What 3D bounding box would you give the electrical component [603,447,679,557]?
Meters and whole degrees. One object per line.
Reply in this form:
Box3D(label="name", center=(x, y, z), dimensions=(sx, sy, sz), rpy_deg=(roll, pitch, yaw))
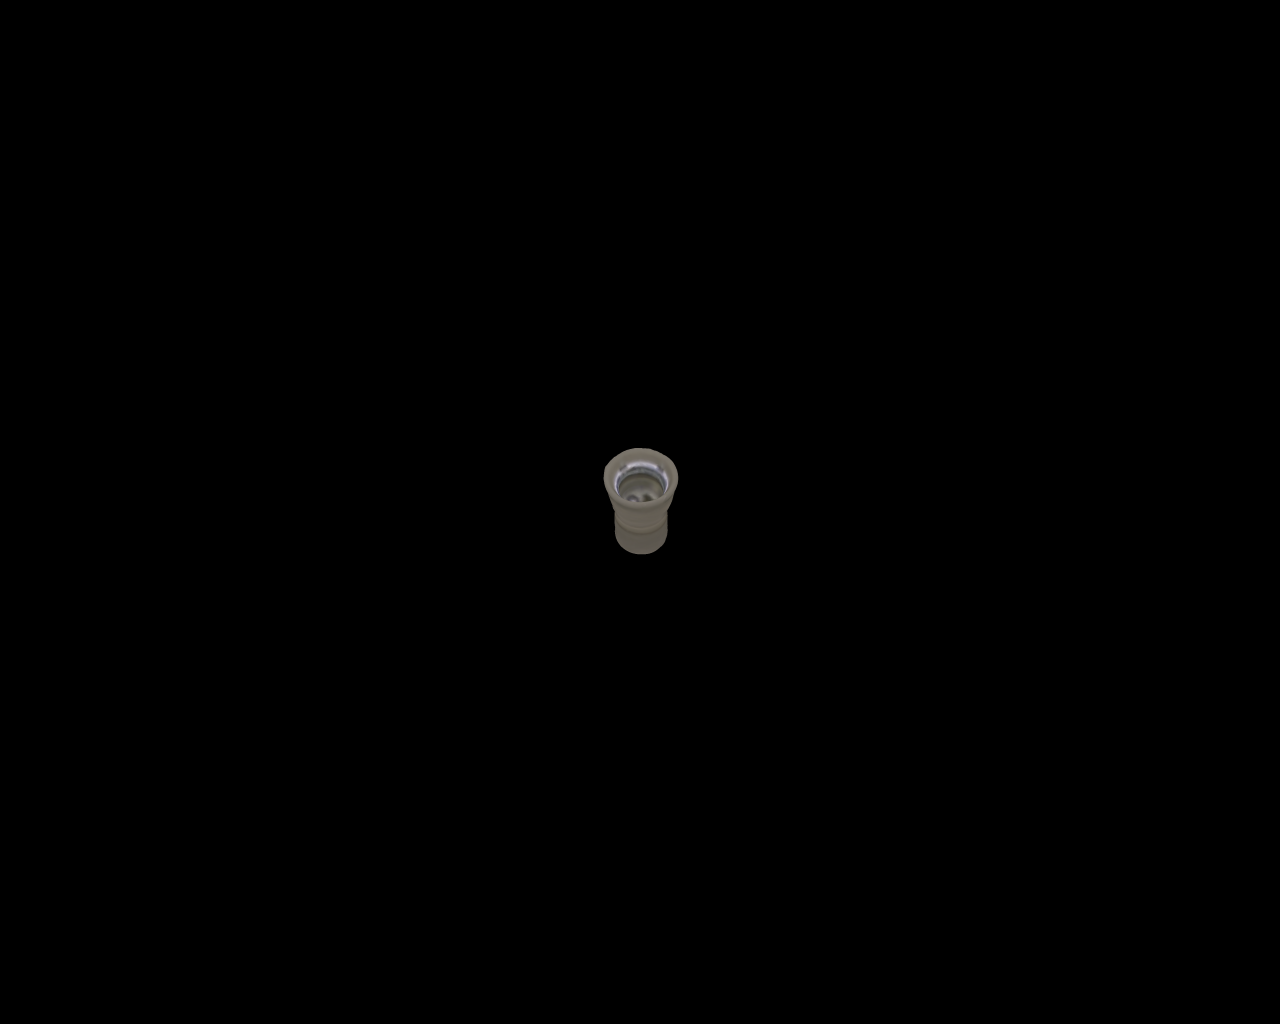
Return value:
Box3D(label="electrical component", center=(0.001, -0.003, 0.650), dimensions=(0.044, 0.044, 0.065), rpy_deg=(0, -36, 0))
